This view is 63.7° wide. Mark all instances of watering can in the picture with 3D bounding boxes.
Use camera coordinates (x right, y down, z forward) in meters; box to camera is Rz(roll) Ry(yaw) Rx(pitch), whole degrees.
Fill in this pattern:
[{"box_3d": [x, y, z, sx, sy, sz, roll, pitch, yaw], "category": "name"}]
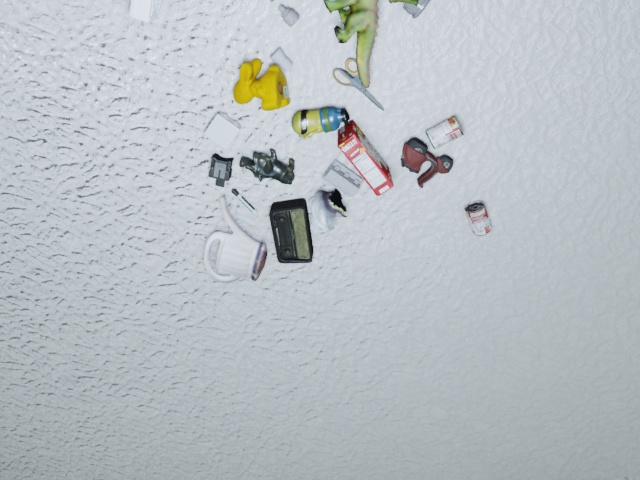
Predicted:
[{"box_3d": [-0.295, 0.020, 1.843, 0.224, 0.106, 0.341, 15, 118, -5], "category": "watering can"}]

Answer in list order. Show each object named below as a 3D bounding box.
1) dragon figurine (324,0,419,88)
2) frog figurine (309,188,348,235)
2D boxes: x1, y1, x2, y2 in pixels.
[{"box_3d": [0.154, -0.649, 1.424, 0.241, 0.125, 0.404, -15, 116, 25], "category": "dragon figurine"}, {"box_3d": [0.005, -0.089, 1.764, 0.157, 0.123, 0.138, -40, 76, 31], "category": "frog figurine"}]
